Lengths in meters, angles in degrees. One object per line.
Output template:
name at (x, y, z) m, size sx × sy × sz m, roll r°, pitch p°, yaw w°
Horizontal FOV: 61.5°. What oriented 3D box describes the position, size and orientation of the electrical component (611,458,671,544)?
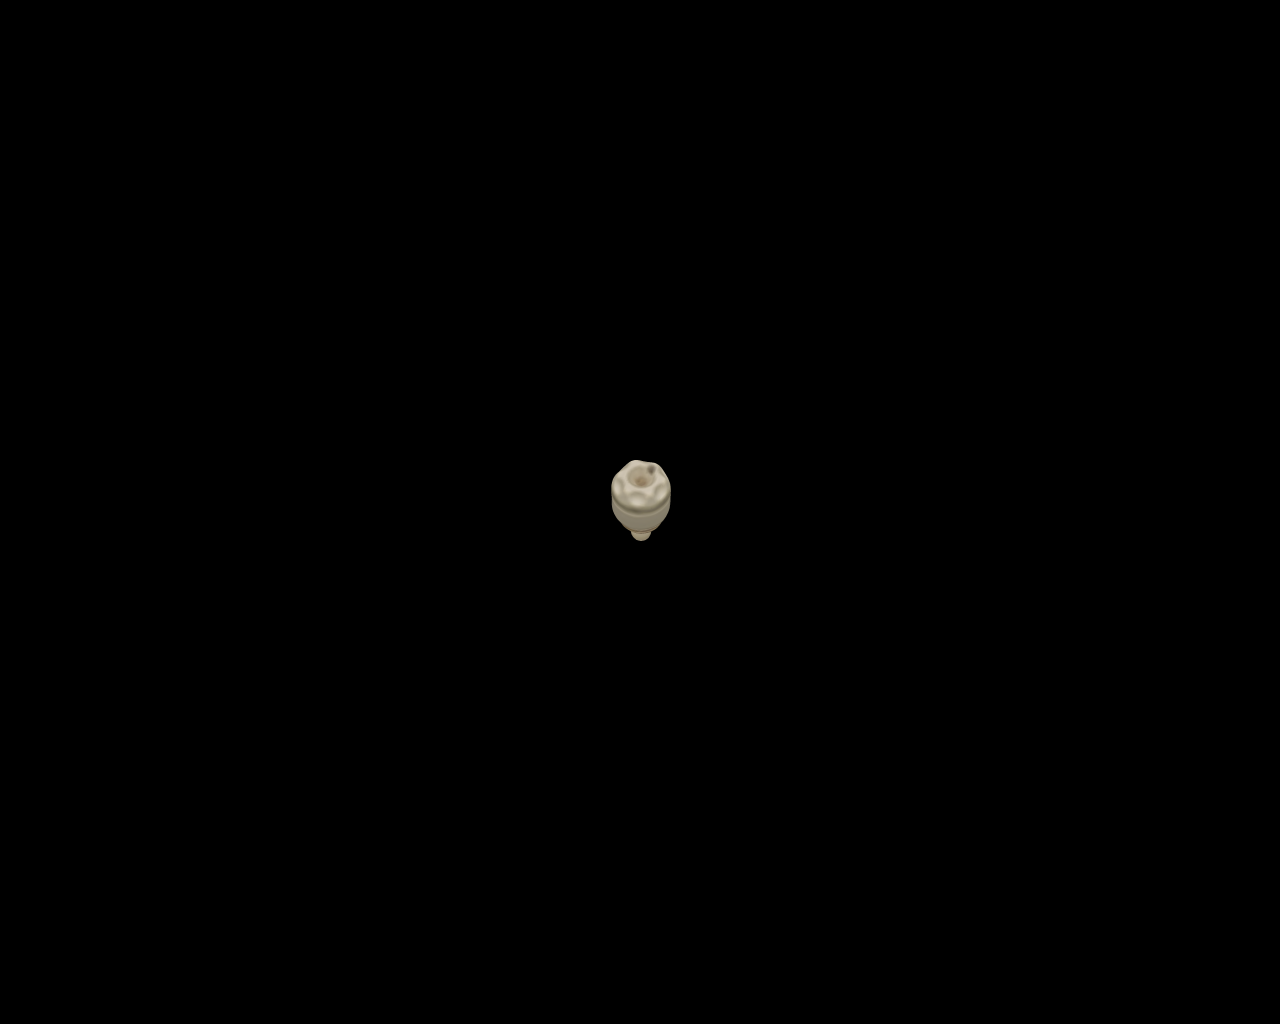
electrical component at (0.001, -0.003, 0.650) m, size 0.035 × 0.035 × 0.061 m, roll 0°, pitch -37°, yaw 0°
